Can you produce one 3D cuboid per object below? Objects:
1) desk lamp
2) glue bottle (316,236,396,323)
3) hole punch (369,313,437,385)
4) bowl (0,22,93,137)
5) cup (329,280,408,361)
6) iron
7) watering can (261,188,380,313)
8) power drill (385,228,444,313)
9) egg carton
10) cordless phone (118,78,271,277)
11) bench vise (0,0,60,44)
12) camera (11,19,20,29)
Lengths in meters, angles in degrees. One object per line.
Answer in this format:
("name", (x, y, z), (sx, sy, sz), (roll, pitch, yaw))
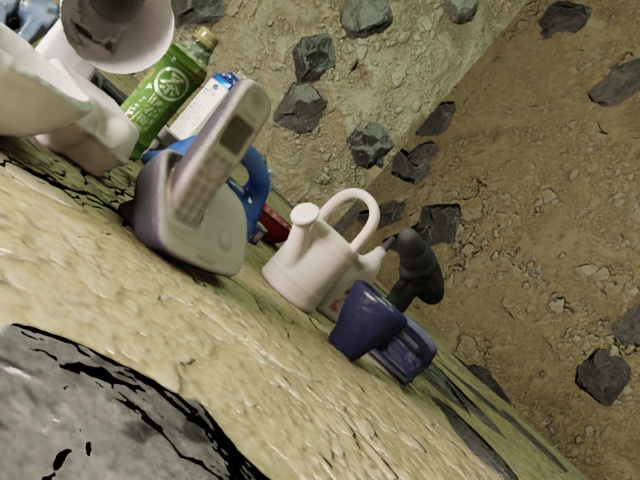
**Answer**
("desk lamp", (-0.283, -0.250, 0.687), (0.118, 0.213, 0.202), (38, 4, -43))
("glue bottle", (0.066, 0.060, 0.953), (0.078, 0.173, 0.037), (38, 4, -47))
("hole punch", (0.136, 0.175, 0.953), (0.108, 0.091, 0.101), (42, 3, 19))
("bowl", (-0.277, -0.136, 0.464), (0.167, 0.074, 0.167), (41, 3, -2))
("cup", (0.056, 0.114, 0.801), (0.092, 0.095, 0.117), (40, 3, -11))
("iron", (-0.129, -0.078, 0.827), (0.118, 0.141, 0.259), (42, 3, 24))
("watering can", (0.009, 0.004, 0.849), (0.100, 0.194, 0.173), (41, 3, 13))
("power drill", (0.149, 0.098, 1.088), (0.075, 0.208, 0.231), (43, 4, 38))
("egg carton", (-0.265, -0.135, 0.631), (0.108, 0.069, 0.150), (37, 5, -47))
("cordless phone", (-0.094, -0.060, 0.579), (0.094, 0.185, 0.148), (42, 3, 28))
("bench vise", (-0.456, -0.416, 0.865), (0.121, 0.219, 0.208), (43, 4, 38))
("camera", (-0.539, -0.420, 1.007), (0.137, 0.100, 0.142), (38, 4, -46))
